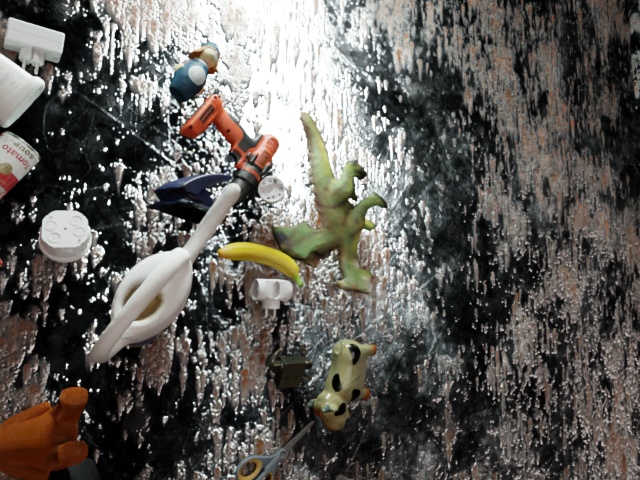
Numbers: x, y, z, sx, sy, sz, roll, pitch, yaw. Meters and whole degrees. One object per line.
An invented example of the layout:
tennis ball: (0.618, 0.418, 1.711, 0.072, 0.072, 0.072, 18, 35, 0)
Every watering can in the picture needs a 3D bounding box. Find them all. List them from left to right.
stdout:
watering can: (-0.255, 0.063, 0.873, 0.104, 0.221, 0.353, 39, 64, -5)

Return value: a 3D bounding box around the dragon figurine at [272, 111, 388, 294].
dragon figurine: (0.003, -0.057, 1.137, 0.246, 0.121, 0.408, -40, 98, -21)
